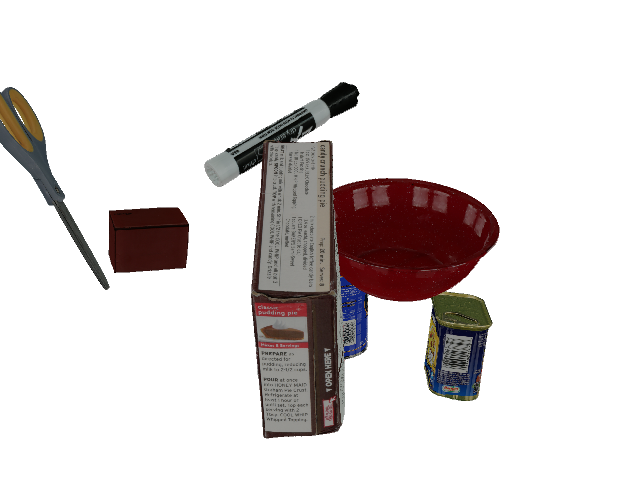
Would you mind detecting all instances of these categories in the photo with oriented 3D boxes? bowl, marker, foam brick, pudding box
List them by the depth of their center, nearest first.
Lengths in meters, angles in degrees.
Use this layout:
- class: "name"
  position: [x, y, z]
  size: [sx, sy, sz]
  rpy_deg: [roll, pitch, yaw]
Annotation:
- class: "pudding box"
  position: [-0.010, 0.020, 0.495]
  size: [0.039, 0.090, 0.113]
  rpy_deg: [-3, 39, 0]
- class: "marker"
  position: [-0.023, -0.072, 0.706]
  size: [0.121, 0.020, 0.020]
  rpy_deg: [-33, 14, -23]
- class: "bowl"
  position: [0.069, 0.005, 0.914]
  size: [0.162, 0.055, 0.162]
  rpy_deg: [2, 30, -1]
- class: "foam brick"
  position: [-0.182, -0.002, 1.125]
  size: [0.078, 0.051, 0.053]
  rpy_deg: [-4, 23, -17]

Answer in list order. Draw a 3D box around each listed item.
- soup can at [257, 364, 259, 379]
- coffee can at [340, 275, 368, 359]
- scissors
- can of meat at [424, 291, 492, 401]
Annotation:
- class: "soup can"
  position: [-0.040, 0.115, 1.240]
  size: [0.068, 0.102, 0.068]
  rpy_deg: [1, 24, -1]
- class: "coffee can"
  position: [0.018, 0.085, 1.521]
  size: [0.103, 0.140, 0.103]
  rpy_deg: [0, 20, 0]
- class: "scissors"
  position: [-0.237, -0.055, 0.940]
  size: [0.016, 0.201, 0.096]
  rpy_deg: [-27, 24, 9]
- class: "can of meat"
  position: [0.141, 0.110, 1.113]
  size: [0.057, 0.084, 0.102]
  rpy_deg: [6, 15, 0]
